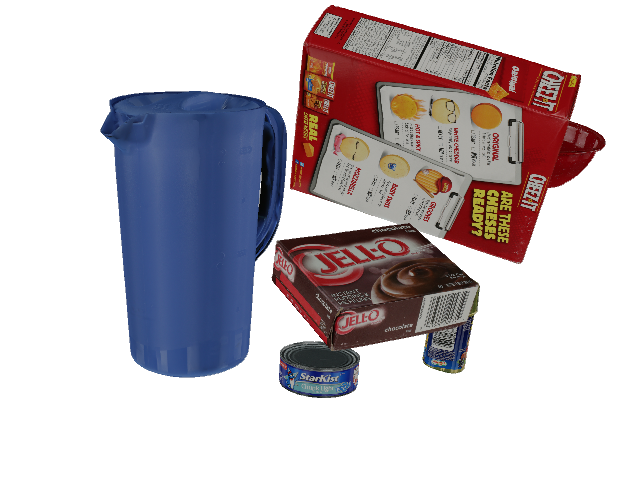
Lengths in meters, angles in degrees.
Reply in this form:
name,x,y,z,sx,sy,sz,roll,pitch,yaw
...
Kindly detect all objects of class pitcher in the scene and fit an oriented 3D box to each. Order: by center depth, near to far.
name,x,y,z,sx,sy,sz,roll,pitch,yaw
pitcher,-0.108,-0.011,0.948,0.149,0.243,0.145,2,16,0

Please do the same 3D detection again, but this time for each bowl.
name,x,y,z,sx,sy,sz,roll,pitch,yaw
bowl,0.238,-0.100,1.216,0.162,0.055,0.162,5,22,-2

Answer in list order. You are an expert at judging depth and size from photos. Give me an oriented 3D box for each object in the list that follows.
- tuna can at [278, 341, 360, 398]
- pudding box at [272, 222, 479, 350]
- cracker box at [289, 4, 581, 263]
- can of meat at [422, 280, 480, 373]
name,x,y,z,sx,sy,sz,roll,pitch,yaw
tuna can,-0.002,0.137,1.136,0.086,0.034,0.086,4,13,-1
pudding box,0.036,0.029,0.727,0.113,0.039,0.090,-6,33,-29
cracker box,0.088,-0.088,0.883,0.214,0.072,0.164,18,-42,10
can of meat,0.158,0.101,1.299,0.057,0.084,0.102,10,24,7
